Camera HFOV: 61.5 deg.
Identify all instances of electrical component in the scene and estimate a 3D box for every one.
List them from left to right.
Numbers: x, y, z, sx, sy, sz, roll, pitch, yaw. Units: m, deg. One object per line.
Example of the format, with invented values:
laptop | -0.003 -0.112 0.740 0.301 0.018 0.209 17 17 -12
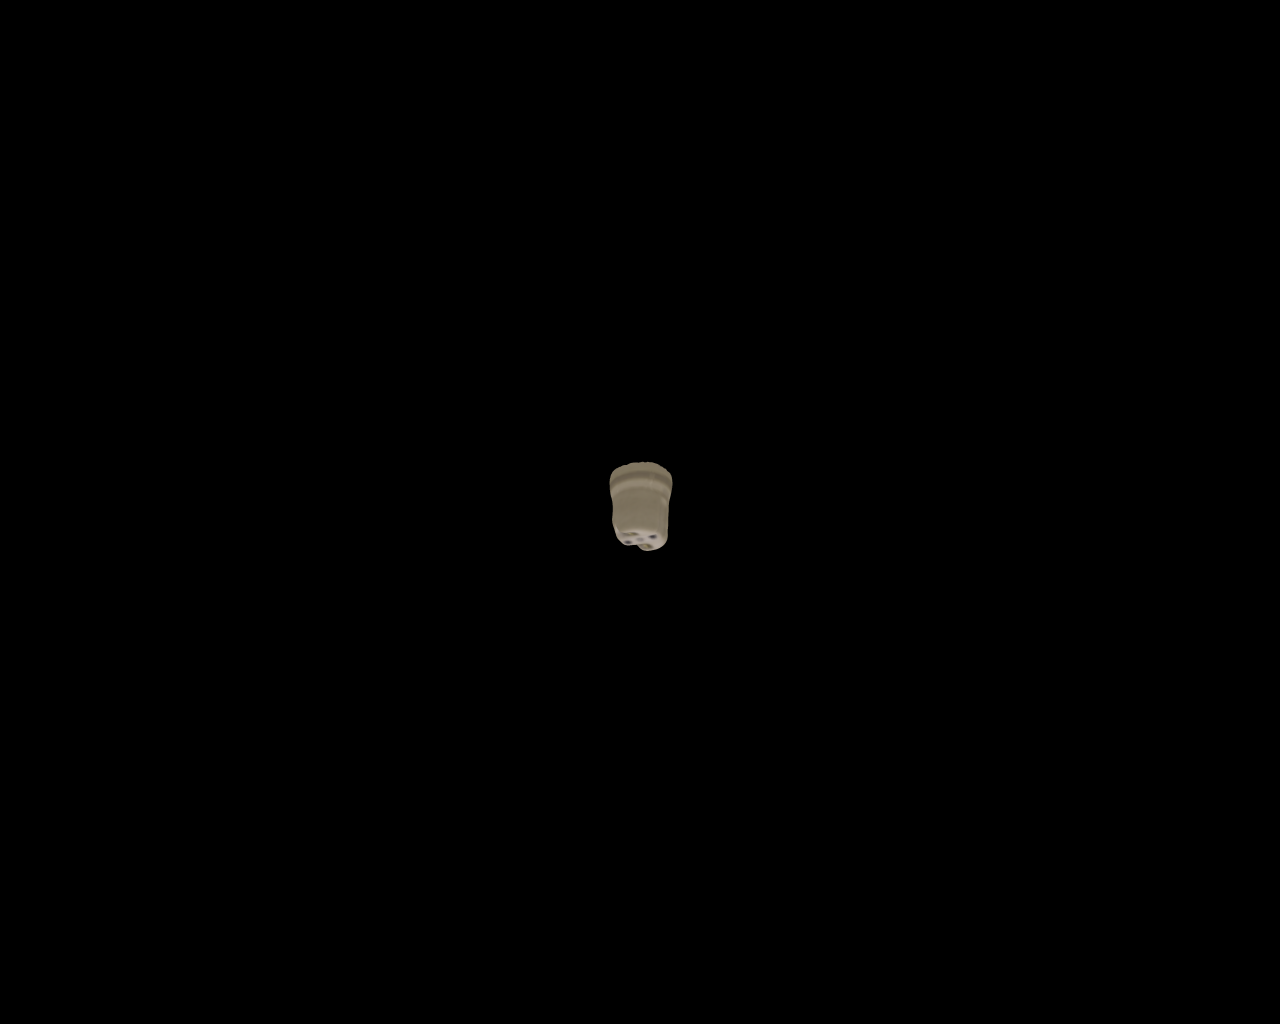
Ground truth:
electrical component | 0.001 -0.003 0.650 0.040 0.046 0.040 0 -29 0
